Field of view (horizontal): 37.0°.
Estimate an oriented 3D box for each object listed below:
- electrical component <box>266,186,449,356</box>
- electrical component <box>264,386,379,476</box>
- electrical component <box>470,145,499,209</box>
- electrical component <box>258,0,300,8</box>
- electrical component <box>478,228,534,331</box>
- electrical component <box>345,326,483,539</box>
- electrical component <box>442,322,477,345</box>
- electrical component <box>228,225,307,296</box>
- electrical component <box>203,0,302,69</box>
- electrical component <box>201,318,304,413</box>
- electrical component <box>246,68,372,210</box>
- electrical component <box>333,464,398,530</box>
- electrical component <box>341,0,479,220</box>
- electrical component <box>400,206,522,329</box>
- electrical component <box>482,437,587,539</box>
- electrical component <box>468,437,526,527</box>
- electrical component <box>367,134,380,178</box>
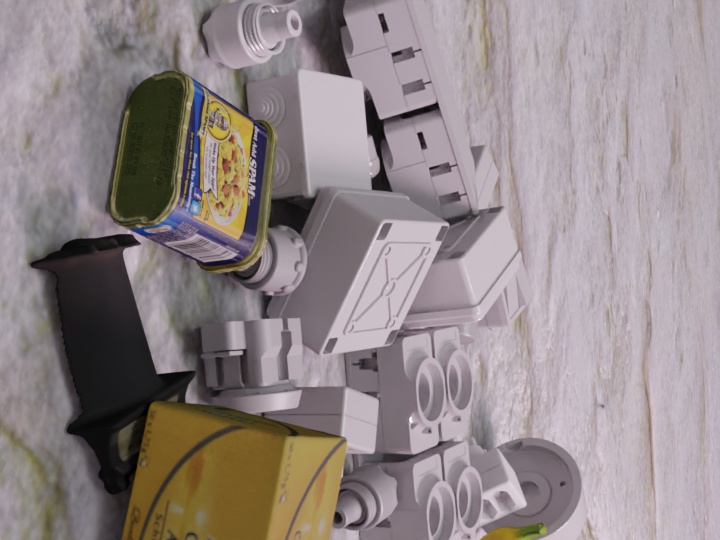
[{"bbox_3d":[0.000,0.000,0.770,0.109,0.056,0.108,-2,120,-60],"label":"electrical component"},{"bbox_3d":[-0.029,0.122,0.738,0.047,0.066,0.076,30,61,-55],"label":"electrical component"},{"bbox_3d":[0.085,-0.086,0.985,0.075,0.047,0.083,59,39,-36],"label":"electrical component"},{"bbox_3d":[-0.061,-0.214,0.759,0.040,0.040,0.046,6,74,-60],"label":"electrical component"},{"bbox_3d":[0.125,0.014,1.027,0.062,0.061,0.096,-40,120,-55],"label":"electrical component"},{"bbox_3d":[0.047,0.144,0.873,0.105,0.060,0.186,-5,90,-60],"label":"electrical component"},{"bbox_3d":[0.088,0.033,0.979,0.040,0.040,0.078,32,59,-55],"label":"electrical component"},{"bbox_3d":[-0.069,-0.008,0.710,0.062,0.048,0.048,6,80,-53],"label":"electrical component"},{"bbox_3d":[-0.069,-0.158,0.712,0.043,0.062,0.043,13,75,-59],"label":"electrical component"},{"bbox_3d":[-0.068,0.062,0.689,0.078,0.058,0.057,3,81,-60],"label":"electrical component"},{"bbox_3d":[-0.037,-0.093,0.772,0.100,0.048,0.099,-6,92,-60],"label":"electrical component"},{"bbox_3d":[-0.002,0.173,0.801,0.062,0.043,0.043,-19,102,-58],"label":"electrical component"},{"bbox_3d":[0.040,-0.141,0.867,0.105,0.060,0.186,-83,155,-61],"label":"electrical component"},{"bbox_3d":[0.061,-0.002,0.869,0.108,0.109,0.056,-45,122,-53],"label":"electrical component"},{"bbox_3d":[0.163,0.221,1.021,0.060,0.108,0.108,61,37,-46],"label":"electrical component"},{"bbox_3d":[0.102,0.184,0.967,0.047,0.066,0.076,55,13,-42],"label":"electrical component"},{"bbox_3d":[-0.007,-0.100,0.840,0.035,0.035,0.061,-37,116,-56],"label":"electrical component"}]
